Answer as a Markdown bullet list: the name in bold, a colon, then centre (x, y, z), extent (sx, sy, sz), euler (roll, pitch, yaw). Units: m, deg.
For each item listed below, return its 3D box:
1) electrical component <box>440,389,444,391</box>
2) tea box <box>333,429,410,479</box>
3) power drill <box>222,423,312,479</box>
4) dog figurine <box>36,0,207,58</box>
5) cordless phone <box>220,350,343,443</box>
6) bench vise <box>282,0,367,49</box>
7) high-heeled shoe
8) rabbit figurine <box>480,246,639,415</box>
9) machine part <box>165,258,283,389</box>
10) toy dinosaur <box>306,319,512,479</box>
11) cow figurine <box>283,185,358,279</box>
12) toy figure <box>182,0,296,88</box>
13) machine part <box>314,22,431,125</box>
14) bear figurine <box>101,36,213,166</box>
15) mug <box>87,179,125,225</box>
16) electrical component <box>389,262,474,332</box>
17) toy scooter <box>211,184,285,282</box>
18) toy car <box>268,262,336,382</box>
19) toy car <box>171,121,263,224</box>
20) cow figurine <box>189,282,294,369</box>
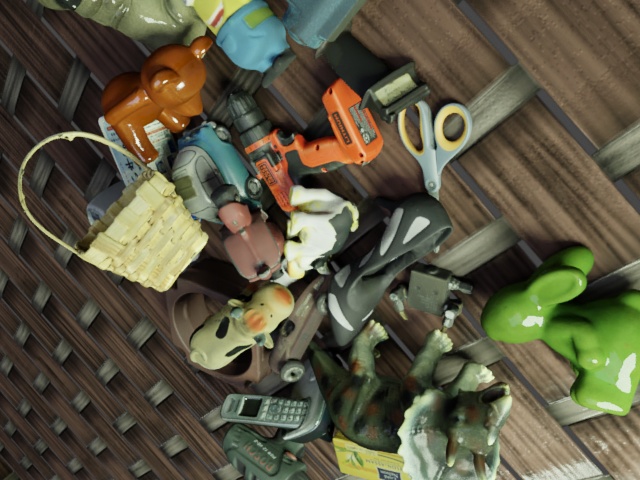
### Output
- **electrical component**: centre (0.164, 0.286, 0.832), extent (0.119, 0.048, 0.075), euler (-36, 92, 39)
- **tea box**: centre (0.116, 0.294, 0.772), extent (0.170, 0.098, 0.068), euler (0, 113, 34)
- **power drill**: centre (-0.028, 0.343, 0.888), extent (0.232, 0.207, 0.085), euler (19, 131, 27)
- **dog figurine**: centre (-0.250, -0.290, 0.679), extent (0.172, 0.190, 0.121), euler (42, 131, 3)
- **cordless phone**: centre (-0.060, 0.251, 0.878), extent (0.184, 0.147, 0.088), euler (2, 135, 14)
- **bench vise**: centre (0.003, -0.329, 0.540), extent (0.240, 0.129, 0.223), euler (44, 128, -1)
- **high-heeled shoe**: centre (0.090, 0.053, 0.690), extent (0.145, 0.086, 0.248), euler (36, 118, 52)
- **rabbit figurine**: centre (0.269, 0.093, 0.602), extent (0.170, 0.121, 0.158), euler (16, 117, 22)
- **machine part**: centre (-0.165, 0.144, 0.942), extent (0.202, 0.087, 0.200), euler (16, 124, 23)
- **toy dinosaur**: centre (0.088, 0.218, 0.725), extent (0.405, 0.192, 0.131), euler (-6, 131, 44)
- **cow figurine**: centre (-0.002, -0.003, 0.743), extent (0.098, 0.068, 0.167), euler (1, 147, -7)
- **toy figure**: centre (-0.103, -0.279, 0.663), extent (0.082, 0.089, 0.180), euler (-38, 102, 24)
- **machine part**: centre (0.056, -0.194, 0.616), extent (0.139, 0.084, 0.039), euler (44, 163, 16)
- **bear figurine**: centre (-0.205, -0.188, 0.723), extent (0.196, 0.120, 0.131), euler (-1, 136, 40)
- **mug**: centre (-0.336, -0.050, 0.928), extent (0.110, 0.107, 0.080), euler (28, 129, 20)
- **electrical component**: centre (0.147, 0.077, 0.724), extent (0.102, 0.045, 0.078), euler (22, 127, 22)
- **toy scooter**: centre (-0.089, 0.010, 0.755), extent (0.075, 0.183, 0.135), euler (-30, 66, 1)
- **toy car**: centre (-0.029, 0.122, 0.815), extent (0.053, 0.089, 0.202), euler (13, 119, -25)
- **toy car**: centre (-0.164, -0.088, 0.797), extent (0.109, 0.103, 0.161), euler (-12, 111, 36)
- **cow figurine**: centre (-0.116, 0.122, 0.771), extent (0.195, 0.127, 0.085), euler (-37, 97, 27)
